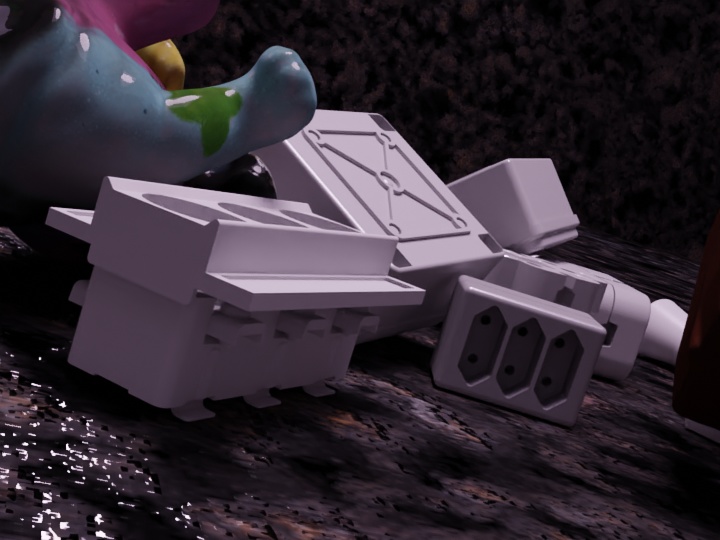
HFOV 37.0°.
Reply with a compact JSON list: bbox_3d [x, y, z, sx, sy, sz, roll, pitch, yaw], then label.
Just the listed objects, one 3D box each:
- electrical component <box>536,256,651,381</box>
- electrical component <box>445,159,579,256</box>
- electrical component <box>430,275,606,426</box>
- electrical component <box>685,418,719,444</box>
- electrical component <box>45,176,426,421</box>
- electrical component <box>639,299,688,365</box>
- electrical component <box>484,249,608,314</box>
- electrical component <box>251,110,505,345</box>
[{"bbox_3d":[0.129,0.026,0.658,0.059,0.053,0.095,16,8,-9],"label":"electrical component"},{"bbox_3d":[0.069,-0.025,0.667,0.109,0.056,0.109,-23,-4,23],"label":"electrical component"},{"bbox_3d":[0.070,0.033,0.507,0.066,0.047,0.076,17,8,-2],"label":"electrical component"},{"bbox_3d":[0.215,0.068,0.552,0.096,0.061,0.062,1,16,-38],"label":"electrical component"},{"bbox_3d":[-0.040,0.009,0.371,0.079,0.063,0.121,21,9,25],"label":"electrical component"},{"bbox_3d":[0.228,0.052,0.748,0.044,0.044,0.065,12,14,-35],"label":"electrical component"},{"bbox_3d":[0.089,0.024,0.577,0.078,0.057,0.058,13,9,-28],"label":"electrical component"},{"bbox_3d":[-0.001,-0.023,0.521,0.108,0.056,0.109,50,29,20],"label":"electrical component"}]
